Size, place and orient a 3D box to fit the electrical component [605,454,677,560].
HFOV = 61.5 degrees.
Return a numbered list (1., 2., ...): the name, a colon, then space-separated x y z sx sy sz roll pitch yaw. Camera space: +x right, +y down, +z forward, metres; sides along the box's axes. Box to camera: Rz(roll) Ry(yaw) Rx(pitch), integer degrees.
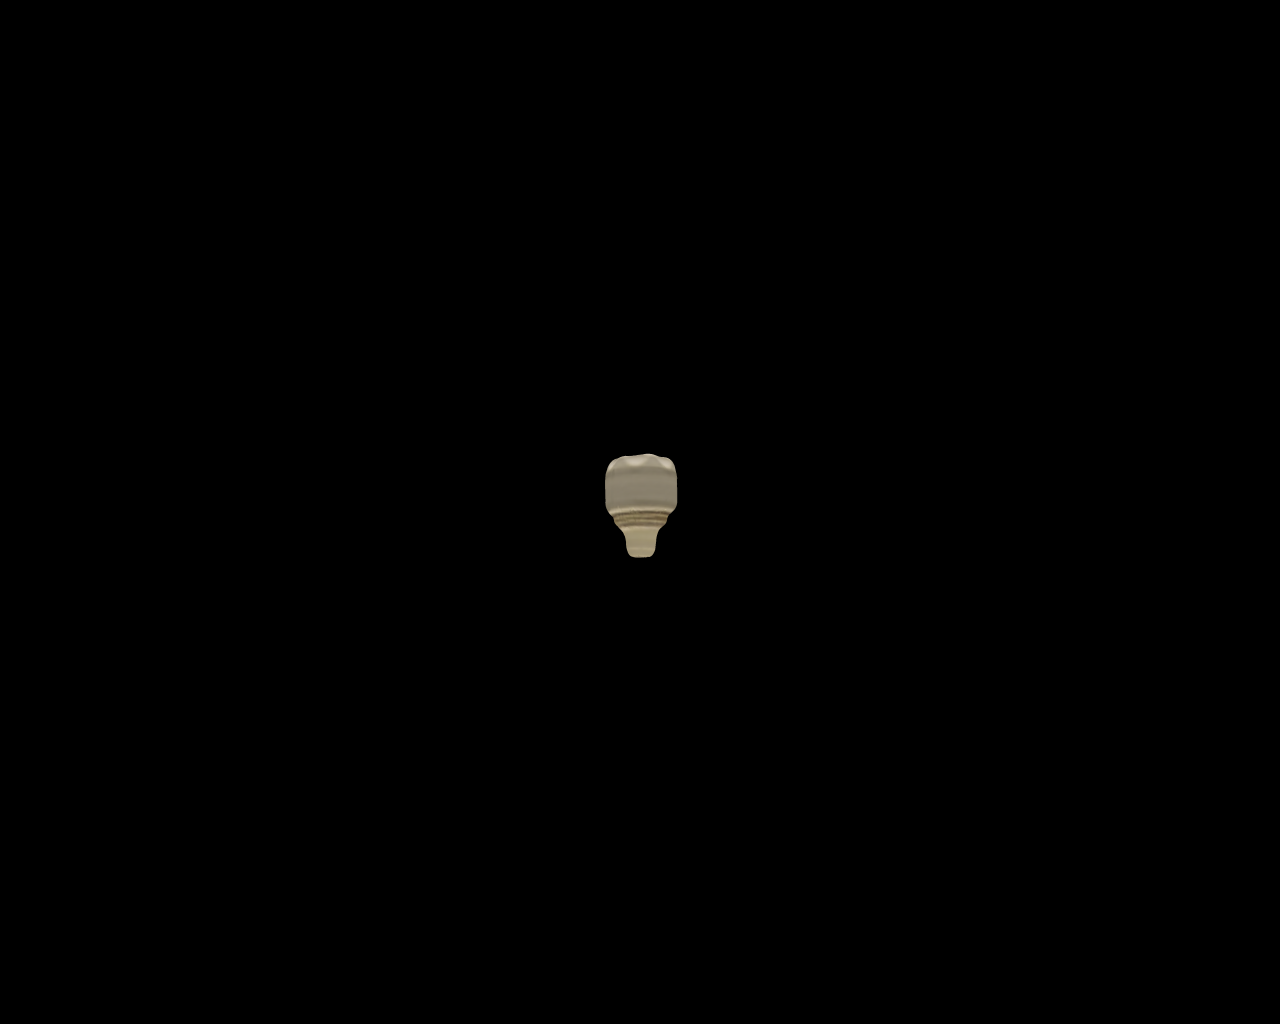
1. electrical component: 0.001 -0.003 0.650 0.043 0.062 0.043 0 -7 0
